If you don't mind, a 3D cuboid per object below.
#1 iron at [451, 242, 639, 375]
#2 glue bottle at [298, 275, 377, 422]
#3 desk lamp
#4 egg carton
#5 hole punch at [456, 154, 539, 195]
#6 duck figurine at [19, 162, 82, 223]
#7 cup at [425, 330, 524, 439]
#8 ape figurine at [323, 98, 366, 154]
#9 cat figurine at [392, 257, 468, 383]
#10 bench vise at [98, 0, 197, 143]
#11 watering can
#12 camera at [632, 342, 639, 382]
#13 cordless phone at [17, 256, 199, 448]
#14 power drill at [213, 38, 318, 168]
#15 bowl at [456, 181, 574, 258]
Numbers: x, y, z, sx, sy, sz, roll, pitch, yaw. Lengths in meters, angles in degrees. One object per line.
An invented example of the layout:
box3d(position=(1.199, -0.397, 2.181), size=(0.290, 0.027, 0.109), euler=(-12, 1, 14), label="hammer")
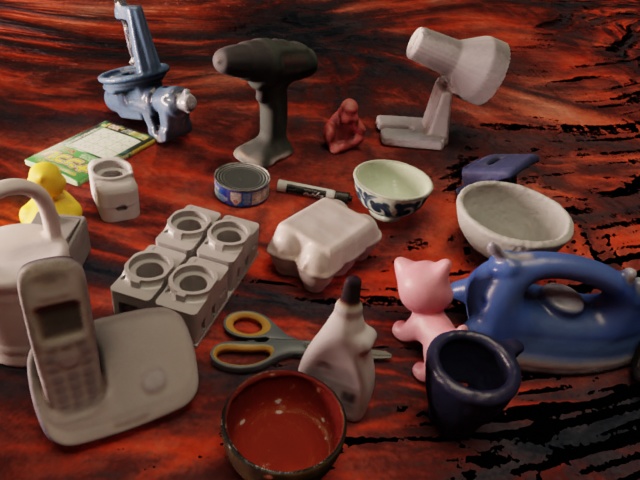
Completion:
box3d(position=(0.290, 0.071, 0.672), size=(0.258, 0.141, 0.118), euler=(6, 37, -4), label="iron")
box3d(position=(0.022, 0.102, 0.551), size=(0.078, 0.173, 0.037), euler=(18, 38, 13), label="glue bottle")
box3d(position=(0.226, -0.282, 1.067), size=(0.203, 0.213, 0.118), euler=(2, 37, -8), label="desk lamp")
box3d(position=(0.007, 0.003, 0.766), size=(0.107, 0.069, 0.151), euler=(29, 41, 26), label="egg carton")
box3d(position=(0.295, -0.111, 0.956), size=(0.100, 0.091, 0.109), euler=(34, 44, 30), label="hole punch")
box3d(position=(-0.361, -0.059, 0.760), size=(0.078, 0.086, 0.104), euler=(-4, 39, -16), label="duck figurine")
box3d(position=(0.153, 0.149, 0.581), size=(0.118, 0.095, 0.091), euler=(-18, 44, -31), label="cup")
box3d(position=(0.046, -0.211, 1.039), size=(0.078, 0.092, 0.076), euler=(8, 37, -1), label="ape figurine")
box3d(position=(0.128, 0.078, 0.650), size=(0.067, 0.118, 0.127), euler=(-7, 39, -20), label="cat figurine")
box3d(position=(-0.285, -0.293, 0.974), size=(0.207, 0.220, 0.121), euler=(17, 38, 11), label="bench vise")
box3d(position=(-0.308, 0.023, 0.572), size=(0.172, 0.194, 0.101), euler=(19, 38, 14), label="watering can")
box3d(position=(0.439, 0.137, 0.648), size=(0.136, 0.101, 0.143), euler=(19, 38, 14), label="camera")
box3d(position=(-0.189, 0.088, 0.517), size=(0.148, 0.185, 0.094), euler=(-15, 43, -28), label="cordless phone")
box3d(position=(-0.090, -0.230, 0.940), size=(0.075, 0.208, 0.230), euler=(26, 40, 23), label="power drill")
box3d(position=(0.275, -0.014, 0.838), size=(0.167, 0.075, 0.167), euler=(6, 37, -4), label="bowl")
